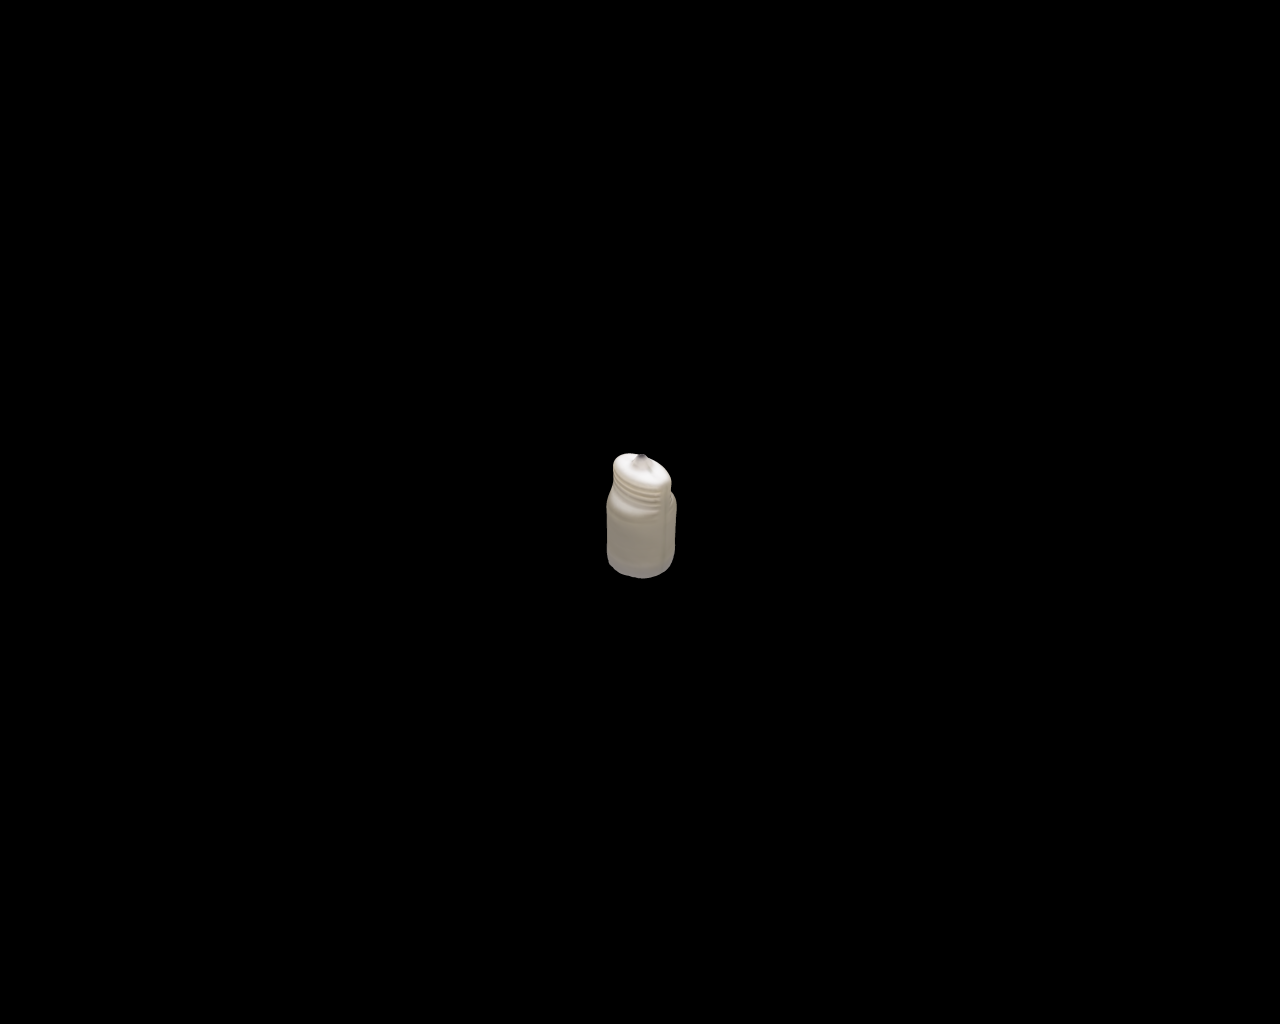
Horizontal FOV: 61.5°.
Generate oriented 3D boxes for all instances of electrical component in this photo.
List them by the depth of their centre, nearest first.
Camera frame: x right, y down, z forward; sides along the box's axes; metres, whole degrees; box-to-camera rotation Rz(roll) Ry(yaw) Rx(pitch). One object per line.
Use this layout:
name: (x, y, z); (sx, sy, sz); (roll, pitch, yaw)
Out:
electrical component: (0.001, -0.003, 0.650); (0.043, 0.080, 0.043); (0, 38, 0)
